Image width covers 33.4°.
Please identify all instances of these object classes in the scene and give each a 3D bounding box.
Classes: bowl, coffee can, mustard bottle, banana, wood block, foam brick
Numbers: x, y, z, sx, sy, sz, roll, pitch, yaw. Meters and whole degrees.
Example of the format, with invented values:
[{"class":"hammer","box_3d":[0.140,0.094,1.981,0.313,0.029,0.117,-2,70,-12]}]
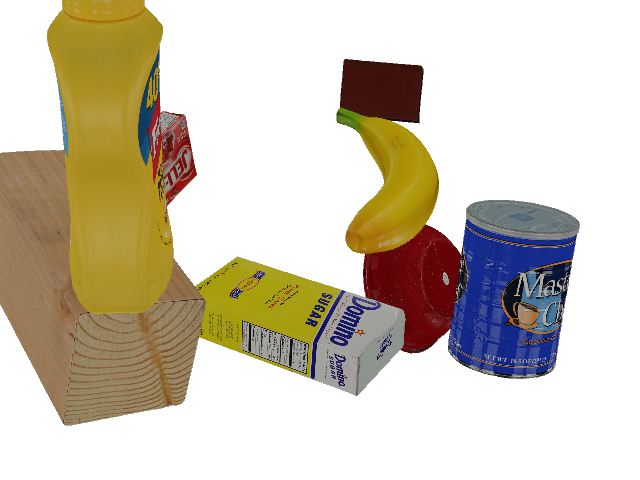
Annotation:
[{"class":"bowl","box_3d":[0.121,0.047,1.218,0.055,0.162,0.161,-11,-7,41]},{"class":"coffee can","box_3d":[0.178,0.043,0.992,0.103,0.140,0.103,5,18,-2]},{"class":"mustard bottle","box_3d":[-0.110,-0.063,0.564,0.058,0.192,0.096,0,32,-3]},{"class":"banana","box_3d":[0.047,-0.039,0.729,0.069,0.037,0.198,1,28,-2]},{"class":"wood block","box_3d":[-0.171,0.024,0.755,0.090,0.091,0.206,-6,35,-34]},{"class":"foam brick","box_3d":[0.058,-0.143,1.017,0.078,0.051,0.053,6,14,3]}]

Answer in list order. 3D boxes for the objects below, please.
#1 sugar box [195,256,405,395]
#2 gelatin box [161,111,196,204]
[{"class":"sugar box","box_3d":[-0.023,0.070,0.931,0.176,0.048,0.093,14,29,25]},{"class":"gelatin box","box_3d":[-0.158,-0.071,1.029,0.030,0.073,0.089,16,45,24]}]
